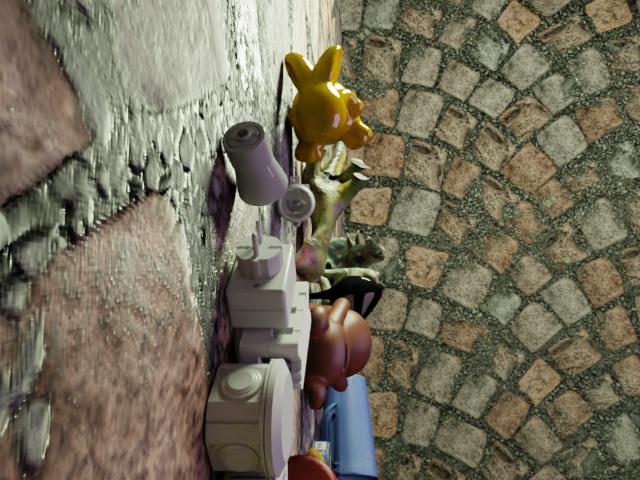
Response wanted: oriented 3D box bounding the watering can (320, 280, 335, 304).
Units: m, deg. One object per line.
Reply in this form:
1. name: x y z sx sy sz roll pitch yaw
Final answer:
1. watering can: 0.049 0.217 1.207 0.340 0.104 0.229 88 3 -58

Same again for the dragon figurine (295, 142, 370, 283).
1. dragon figurine: 0.003 -0.047 0.936 0.416 0.122 0.239 -70 176 -72
